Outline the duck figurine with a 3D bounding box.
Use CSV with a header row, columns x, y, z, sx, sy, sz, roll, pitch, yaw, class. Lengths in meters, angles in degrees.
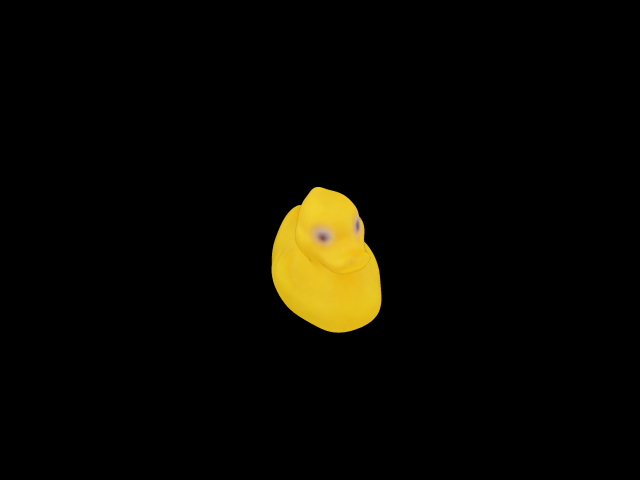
x,y,z,sx,sy,sz,roll,pitch,yaw,class
0.004,0.001,0.400,0.078,0.086,0.104,-19,46,-19,duck figurine
